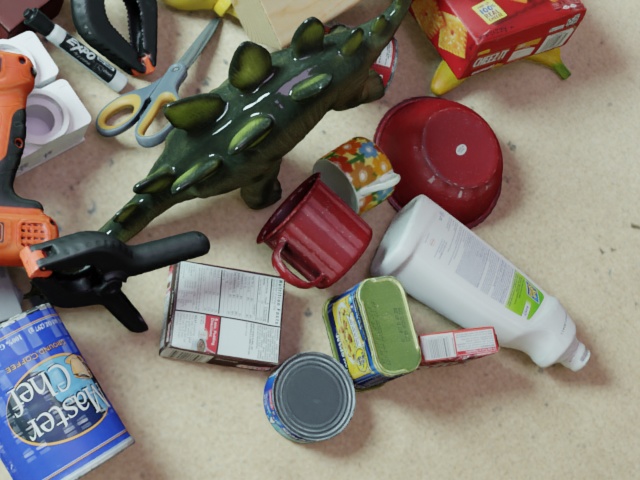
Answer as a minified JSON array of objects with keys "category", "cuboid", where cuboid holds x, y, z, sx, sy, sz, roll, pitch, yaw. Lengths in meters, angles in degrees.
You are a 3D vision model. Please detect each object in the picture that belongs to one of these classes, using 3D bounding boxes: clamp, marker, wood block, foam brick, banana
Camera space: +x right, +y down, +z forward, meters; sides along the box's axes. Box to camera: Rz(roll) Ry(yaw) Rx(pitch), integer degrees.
[{"category":"clamp","cuboid":[-0.175,0.023,0.924,0.120,0.171,0.039,-50,57,11]},{"category":"marker","cuboid":[-0.234,-0.182,1.020,0.121,0.020,0.020,37,60,-40]},{"category":"clamp","cuboid":[-0.218,-0.251,1.018,0.164,0.036,0.210,-32,114,-39]},{"category":"wood block","cuboid":[0.012,-0.284,1.070,0.206,0.091,0.090,-33,117,-13]},{"category":"foam brick","cuboid":[-0.291,-0.227,1.024,0.053,0.051,0.078,45,63,-2]},{"category":"banana","cuboid":[0.206,-0.211,1.228,0.197,0.037,0.069,-11,76,-24]}]

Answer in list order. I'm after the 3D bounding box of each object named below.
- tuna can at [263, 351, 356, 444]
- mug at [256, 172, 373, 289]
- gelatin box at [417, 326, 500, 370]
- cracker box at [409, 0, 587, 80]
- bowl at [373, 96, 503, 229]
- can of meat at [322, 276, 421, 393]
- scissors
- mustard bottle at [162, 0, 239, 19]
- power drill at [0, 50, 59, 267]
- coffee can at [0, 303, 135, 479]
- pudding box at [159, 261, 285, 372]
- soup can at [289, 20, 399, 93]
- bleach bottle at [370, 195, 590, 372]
[{"category":"tuna can","cuboid":[-0.011,0.152,1.028,0.086,0.034,0.086,7,71,-20]},{"category":"mug","cuboid":[-0.007,0.001,1.043,0.081,0.093,0.117,42,44,-11]},{"category":"gelatin box","cuboid":[0.124,0.111,1.074,0.089,0.073,0.030,-4,77,-24]},{"category":"cracker box","cuboid":[0.172,-0.297,1.197,0.164,0.072,0.214,-21,69,-27]},{"category":"bowl","cuboid":[0.139,-0.091,1.154,0.162,0.055,0.162,6,72,-20]},{"category":"can of meat","cuboid":[0.051,0.092,1.044,0.057,0.084,0.102,-9,77,-25]},{"category":"scissors","cuboid":[-0.163,-0.160,1.068,0.096,0.016,0.201,-4,44,14]},{"category":"mustard bottle","cuboid":[-0.146,-0.295,1.099,0.191,0.058,0.096,40,69,-7]},{"category":"power drill","cuboid":[-0.311,-0.069,0.894,0.184,0.057,0.187,4,78,-26]},{"category":"coffee can","cuboid":[-0.236,0.139,0.903,0.102,0.103,0.140,-30,86,-27]},{"category":"pudding box","cuboid":[-0.092,0.072,1.019,0.113,0.039,0.090,12,69,-20]},{"category":"soup can","cuboid":[0.023,-0.195,1.132,0.102,0.069,0.068,12,70,-18]},{"category":"bleach bottle","cuboid":[0.177,0.063,1.113,0.250,0.068,0.102,36,50,-10]}]
